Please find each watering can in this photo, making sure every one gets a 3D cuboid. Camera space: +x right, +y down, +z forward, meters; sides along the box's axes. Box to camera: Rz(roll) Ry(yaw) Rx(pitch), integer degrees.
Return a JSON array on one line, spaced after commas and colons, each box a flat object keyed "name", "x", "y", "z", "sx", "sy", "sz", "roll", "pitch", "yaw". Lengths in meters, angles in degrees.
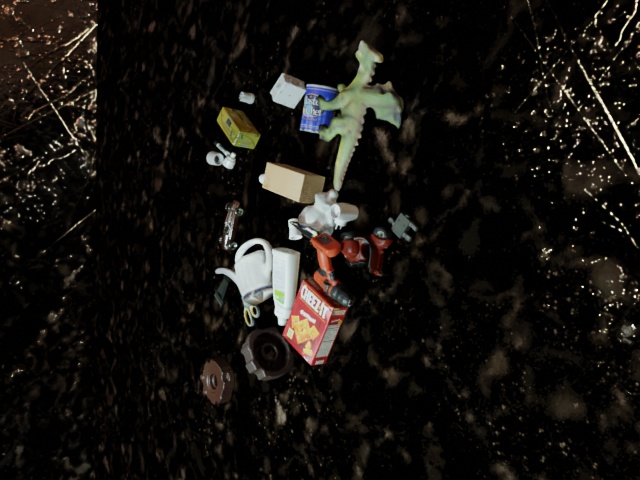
[{"name": "watering can", "x": -0.262, "y": 0.132, "z": 1.850, "sx": 0.342, "sy": 0.104, "sz": 0.228, "roll": -33, "pitch": 65, "yaw": 42}]

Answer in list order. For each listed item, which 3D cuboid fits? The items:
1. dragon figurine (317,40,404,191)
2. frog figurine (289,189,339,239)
[{"name": "dragon figurine", "x": 0.124, "y": -0.350, "z": 1.460, "sx": 0.242, "sy": 0.123, "sz": 0.409, "roll": -2, "pitch": 95, "yaw": 40}, {"name": "frog figurine", "x": 0.005, "y": -0.080, "z": 1.590, "sx": 0.161, "sy": 0.121, "sz": 0.138, "roll": -54, "pitch": 31, "yaw": -15}]
